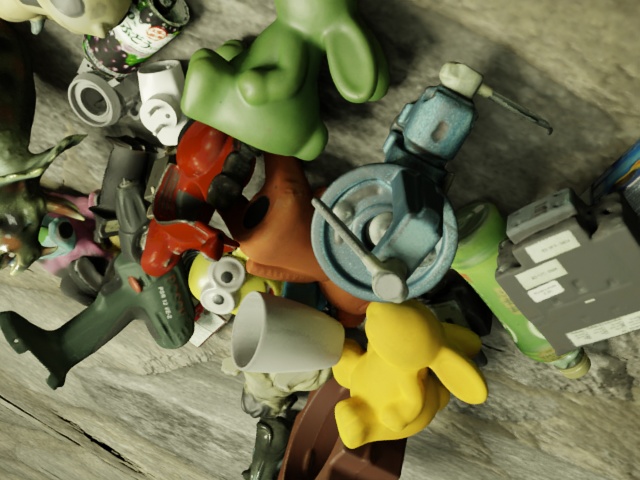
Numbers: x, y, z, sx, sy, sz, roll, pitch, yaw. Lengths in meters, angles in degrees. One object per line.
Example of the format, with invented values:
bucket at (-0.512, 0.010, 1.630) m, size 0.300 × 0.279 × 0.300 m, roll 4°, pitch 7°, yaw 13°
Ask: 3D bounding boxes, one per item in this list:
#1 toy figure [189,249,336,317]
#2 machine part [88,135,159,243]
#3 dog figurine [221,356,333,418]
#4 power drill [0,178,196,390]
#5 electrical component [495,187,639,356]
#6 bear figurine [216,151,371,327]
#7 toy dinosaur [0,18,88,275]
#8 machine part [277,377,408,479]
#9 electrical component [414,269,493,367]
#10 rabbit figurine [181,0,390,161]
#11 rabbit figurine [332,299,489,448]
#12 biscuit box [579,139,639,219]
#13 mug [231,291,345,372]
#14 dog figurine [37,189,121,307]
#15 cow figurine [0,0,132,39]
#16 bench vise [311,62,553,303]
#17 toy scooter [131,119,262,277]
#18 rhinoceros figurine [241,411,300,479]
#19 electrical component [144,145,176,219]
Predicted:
toy figure at (-0.067, 0.063, 0.641) m, size 0.180 × 0.082 × 0.089 m, roll 18°, pitch 165°, yaw -26°
machine part at (-0.231, -0.060, 0.644) m, size 0.039 × 0.084 × 0.138 m, roll 45°, pitch 130°, yaw 35°
dog figurine at (-0.036, 0.185, 0.745) m, size 0.173 × 0.121 × 0.190 m, roll 9°, pitch 142°, yaw 19°
power drill at (-0.258, 0.063, 0.634) m, size 0.086 × 0.207 × 0.231 m, roll 28°, pitch 145°, yaw 44°
electrical component at (0.219, 0.023, 0.453) m, size 0.115 × 0.058 × 0.134 m, roll -29°, pitch 110°, yaw 34°
bear figurine at (0.000, 0.001, 0.583) m, size 0.195 × 0.132 × 0.120 m, roll 30°, pitch 112°, yaw -37°
toy dinosaur at (-0.367, -0.170, 0.557) m, size 0.131 × 0.192 × 0.405 m, roll -36°, pitch 70°, yaw 56°
machine part at (0.030, 0.262, 0.694) m, size 0.087 × 0.201 × 0.201 m, roll 31°, pitch 130°, yaw -8°
electrical component at (0.158, 0.088, 0.612) m, size 0.075 × 0.048 × 0.119 m, roll -22°, pitch 116°, yaw 34°
rabbit figurine at (-0.019, -0.160, 0.452) m, size 0.159 × 0.121 × 0.170 m, roll 31°, pitch 116°, yaw 6°
rabbit figurine at (0.089, 0.131, 0.557) m, size 0.162 × 0.122 × 0.173 m, roll 4°, pitch 128°, yaw 8°
biscuit box at (0.277, -0.035, 0.463) m, size 0.063 × 0.059 × 0.202 m, roll 31°, pitch 131°, yaw -2°
mug at (-0.035, 0.106, 0.574) m, size 0.107 × 0.081 × 0.109 m, roll 16°, pitch 157°, yaw -25°
dog figurine at (-0.369, 0.000, 0.722) m, size 0.219 × 0.108 × 0.191 m, roll 2°, pitch 129°, yaw 26°
cow figurine at (-0.245, -0.237, 0.484) m, size 0.195 × 0.085 × 0.127 m, roll 33°, pitch 112°, yaw 27°
bench vise at (0.071, -0.030, 0.421) m, size 0.129 × 0.241 × 0.223 m, roll 38°, pitch 111°, yaw -5°
toy scooter at (-0.107, -0.040, 0.508) m, size 0.075 × 0.184 × 0.135 m, roll 31°, pitch 174°, yaw -37°
rhinoceros figurine at (-0.077, 0.349, 0.864) m, size 0.073 × 0.112 × 0.190 m, roll 17°, pitch 122°, yaw 6°
electrical component at (-0.160, -0.059, 0.600) m, size 0.045 × 0.102 × 0.078 m, roll -11°, pitch 143°, yaw 36°
